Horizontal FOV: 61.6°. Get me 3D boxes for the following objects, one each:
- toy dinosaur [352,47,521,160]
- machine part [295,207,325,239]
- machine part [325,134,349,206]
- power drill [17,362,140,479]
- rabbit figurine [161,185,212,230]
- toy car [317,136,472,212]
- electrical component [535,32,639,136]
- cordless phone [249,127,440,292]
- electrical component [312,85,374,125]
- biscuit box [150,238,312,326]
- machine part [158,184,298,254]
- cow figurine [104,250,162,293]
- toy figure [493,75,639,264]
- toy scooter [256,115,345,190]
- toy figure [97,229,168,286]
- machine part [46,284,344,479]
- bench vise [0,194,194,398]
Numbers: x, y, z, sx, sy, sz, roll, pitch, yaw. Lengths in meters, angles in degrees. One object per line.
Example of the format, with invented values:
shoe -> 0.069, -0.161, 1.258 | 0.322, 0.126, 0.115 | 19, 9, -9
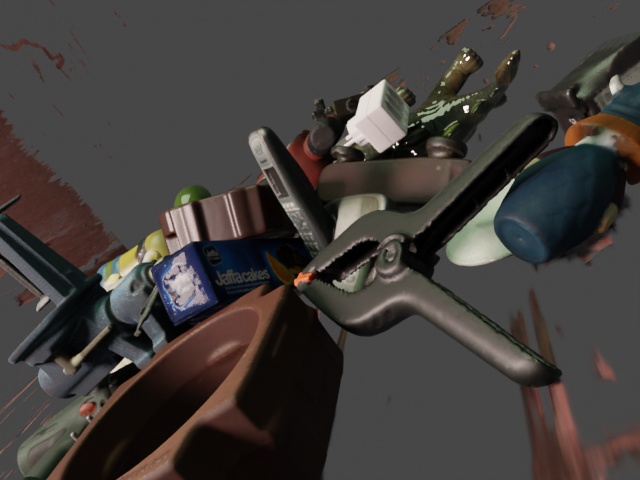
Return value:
toy dinosaur -> 0.091, -0.116, 0.728 | 0.198, 0.105, 0.471 | -49, 9, -25
machine part -> -0.001, -0.002, 0.675 | 0.139, 0.039, 0.084 | 20, 93, 67
machine part -> 0.051, -0.141, 0.958 | 0.243, 0.079, 0.079 | -39, 13, -5
power drill -> -0.252, 0.213, 0.566 | 0.232, 0.086, 0.207 | -34, 18, 12
rabbit figurine -> -0.203, -0.011, 0.915 | 0.121, 0.170, 0.159 | -33, -4, 30
toy car -> 0.073, -0.055, 0.557 | 0.202, 0.053, 0.089 | 4, 79, 47
electrical component -> 0.240, -0.121, 0.417 | 0.119, 0.074, 0.048 | -42, 14, 0
cordless phone -> 0.007, -0.029, 0.479 | 0.089, 0.184, 0.147 | -37, 12, -16
electrical component -> 0.037, -0.197, 0.791 | 0.102, 0.045, 0.078 | -16, -2, 3
biscuit box -> -0.072, 0.037, 0.542 | 0.059, 0.063, 0.202 | -30, -13, 25
machine part -> -0.088, -0.021, 0.607 | 0.179, 0.056, 0.179 | -13, -2, 0
cow figurine -> -0.225, 0.066, 0.695 | 0.167, 0.068, 0.098 | -28, 21, 24
toy figure -> 0.181, -0.050, 0.360 | 0.154, 0.064, 0.058 | -42, 1, -12
toy scooter -> -0.026, -0.107, 0.779 | 0.184, 0.075, 0.135 | -49, 8, 18
toy figure -> -0.268, 0.049, 0.798 | 0.180, 0.082, 0.089 | -26, -7, 11
machine part -> -0.085, 0.135, 0.384 | 0.201, 0.087, 0.201 | -31, 15, 20
bench vise -> -0.255, 0.054, 0.543 | 0.223, 0.240, 0.129 | -39, 12, 33
